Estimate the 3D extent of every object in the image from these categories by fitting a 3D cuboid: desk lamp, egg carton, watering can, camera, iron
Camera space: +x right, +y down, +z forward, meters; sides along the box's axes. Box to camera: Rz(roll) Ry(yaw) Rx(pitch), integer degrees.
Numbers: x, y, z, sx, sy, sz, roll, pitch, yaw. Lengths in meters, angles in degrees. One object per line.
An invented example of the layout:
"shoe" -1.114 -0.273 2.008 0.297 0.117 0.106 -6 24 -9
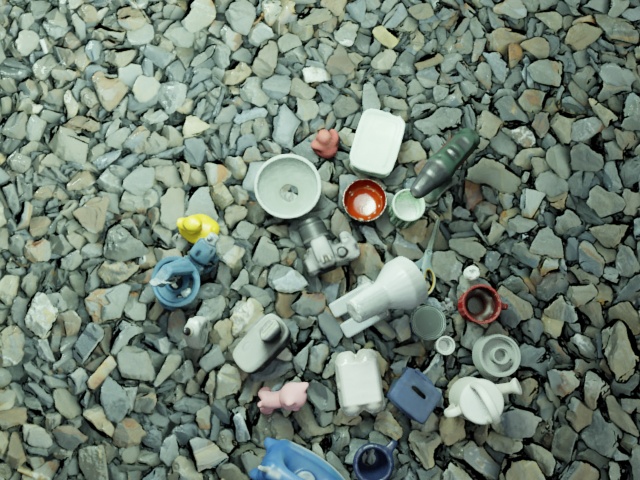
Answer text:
"desk lamp" 0.132 0.138 1.318 0.203 0.213 0.118 -30 80 -6
"egg carton" 0.092 0.336 1.353 0.107 0.069 0.150 -9 79 -2
"watering can" 0.365 0.358 1.287 0.173 0.194 0.101 -44 82 -8
"camera" 0.013 0.005 1.401 0.143 0.101 0.137 -23 80 -4
"iron" -0.028 0.543 1.275 0.258 0.141 0.119 23 80 4

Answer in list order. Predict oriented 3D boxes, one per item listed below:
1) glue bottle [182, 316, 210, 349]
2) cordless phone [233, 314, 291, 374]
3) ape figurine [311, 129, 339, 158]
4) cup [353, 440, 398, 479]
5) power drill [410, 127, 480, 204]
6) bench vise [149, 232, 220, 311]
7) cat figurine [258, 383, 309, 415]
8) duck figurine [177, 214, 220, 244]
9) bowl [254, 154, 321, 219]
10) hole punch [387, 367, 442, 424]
"glue bottle" -0.292 0.212 1.322 0.037 0.173 0.078 10 79 2
"cordless phone" -0.137 0.238 1.312 0.094 0.185 0.148 39 81 7
"ape figurine" 0.013 -0.252 1.455 0.078 0.092 0.076 -13 79 -3
"cup" 0.128 0.496 1.309 0.118 0.095 0.091 -43 82 -8
"power drill" 0.286 -0.162 1.380 0.075 0.208 0.230 41 82 7
"bench vise" -0.325 0.060 1.327 0.121 0.220 0.207 20 80 4
"cat figurine" -0.084 0.366 1.321 0.128 0.118 0.067 -12 79 -2
"duck figurine" -0.303 -0.033 1.413 0.104 0.086 0.077 10 79 2
"bowl" -0.079 -0.127 1.439 0.167 0.075 0.167 0 79 0
"hole punch" 0.221 0.361 1.338 0.108 0.091 0.101 40 81 7
